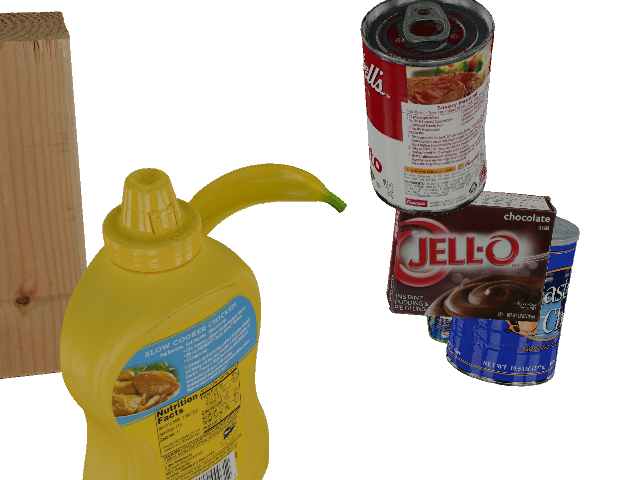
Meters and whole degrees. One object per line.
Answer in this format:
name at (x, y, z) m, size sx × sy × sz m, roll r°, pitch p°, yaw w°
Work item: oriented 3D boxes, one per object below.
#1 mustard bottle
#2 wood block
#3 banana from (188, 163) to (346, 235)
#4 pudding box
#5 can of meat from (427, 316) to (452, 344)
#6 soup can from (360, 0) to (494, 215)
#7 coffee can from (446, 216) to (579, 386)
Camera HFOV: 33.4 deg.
mustard bottle at (-0.070, 0.053, 0.483) m, size 0.096 × 0.192 × 0.058 m, roll -27°, pitch 44°, yaw -33°
wood block at (-0.193, -0.028, 0.650) m, size 0.090 × 0.206 × 0.090 m, roll -5°, pitch 23°, yaw -15°
banana at (-0.075, -0.036, 1.036) m, size 0.198 × 0.069 × 0.037 m, roll -12°, pitch 19°, yaw 30°
pudding box at (0.109, 0.009, 0.779) m, size 0.113 × 0.090 × 0.039 m, roll 3°, pitch 25°, yaw -1°
can of meat at (0.151, 0.061, 1.198) m, size 0.057 × 0.084 × 0.102 m, roll 6°, pitch 19°, yaw 1°
soup can at (0.058, -0.073, 0.575) m, size 0.068 × 0.102 × 0.068 m, roll -3°, pitch 43°, yaw 3°
coffee can at (0.176, 0.049, 0.986) m, size 0.103 × 0.140 × 0.103 m, roll 5°, pitch 17°, yaw -2°
